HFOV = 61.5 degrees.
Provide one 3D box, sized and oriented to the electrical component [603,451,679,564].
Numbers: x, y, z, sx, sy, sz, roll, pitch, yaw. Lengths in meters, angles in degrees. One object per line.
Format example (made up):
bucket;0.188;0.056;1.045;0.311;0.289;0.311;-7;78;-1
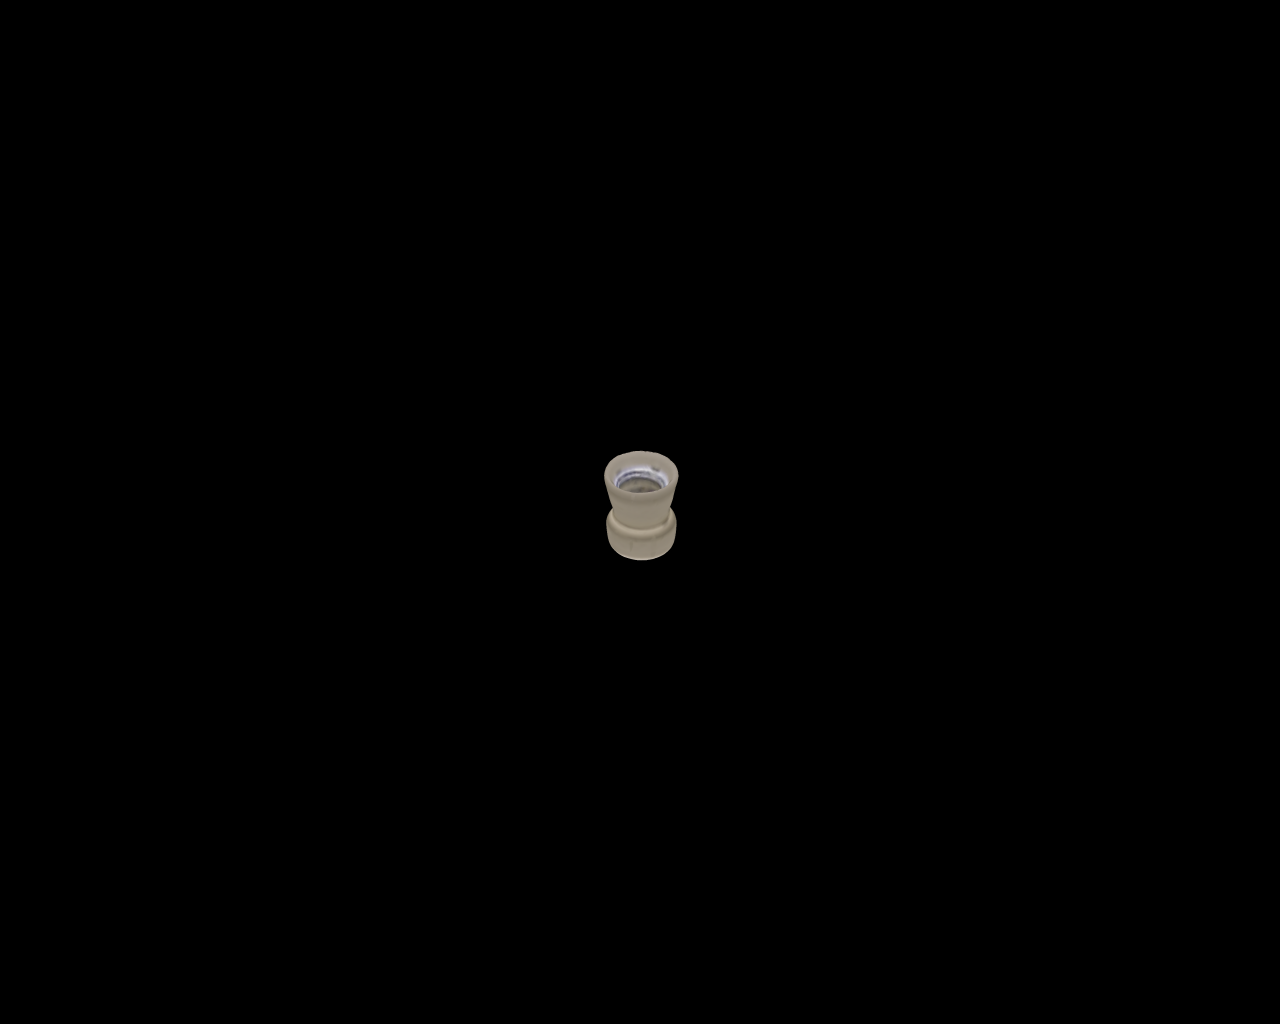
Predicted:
electrical component;0.001;-0.003;0.650;0.045;0.055;0.045;0;38;0
